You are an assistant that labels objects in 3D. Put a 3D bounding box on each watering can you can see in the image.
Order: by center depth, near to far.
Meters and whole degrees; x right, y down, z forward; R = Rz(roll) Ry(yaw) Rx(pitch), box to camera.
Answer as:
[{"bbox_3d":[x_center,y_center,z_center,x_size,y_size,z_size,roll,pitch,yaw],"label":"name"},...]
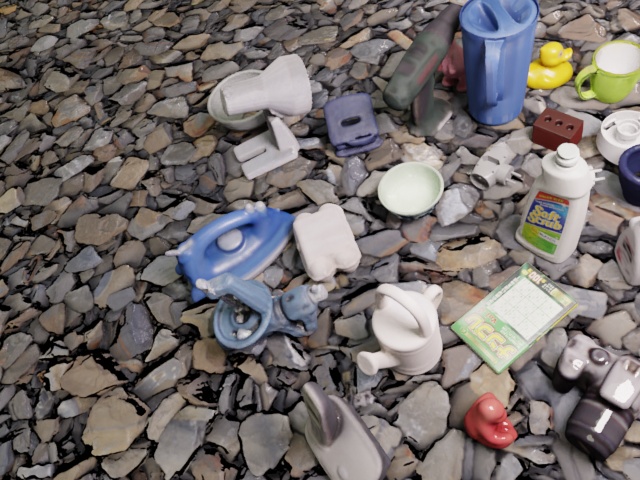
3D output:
[{"bbox_3d":[0.127,0.135,0.873,0.100,0.194,0.173,12,62,22],"label":"watering can"}]

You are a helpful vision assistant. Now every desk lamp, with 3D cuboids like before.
[{"bbox_3d":[-0.105,-0.256,1.174,0.203,0.214,0.117,-27,55,-3],"label":"desk lamp"}]

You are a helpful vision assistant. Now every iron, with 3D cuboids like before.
[{"bbox_3d":[-0.162,-0.004,1.074,0.258,0.142,0.118,-36,56,-8],"label":"iron"}]

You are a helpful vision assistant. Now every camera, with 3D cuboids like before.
[{"bbox_3d":[0.388,0.222,0.802,0.142,0.101,0.137,31,71,30],"label":"camera"}]

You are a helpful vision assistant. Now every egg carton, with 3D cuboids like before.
[{"bbox_3d":[0.010,0.004,1.065,0.107,0.069,0.150,-22,55,1],"label":"egg carton"}]

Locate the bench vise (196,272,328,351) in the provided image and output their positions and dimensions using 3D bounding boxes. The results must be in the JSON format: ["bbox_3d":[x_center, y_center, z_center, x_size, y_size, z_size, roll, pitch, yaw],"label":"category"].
[{"bbox_3d":[-0.102,0.095,0.946,0.207,0.220,0.121,-32,55,-5],"label":"bench vise"}]

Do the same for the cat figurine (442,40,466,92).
[{"bbox_3d":[0.294,-0.378,1.200,0.067,0.118,0.128,33,72,30],"label":"cat figurine"}]

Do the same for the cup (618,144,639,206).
[{"bbox_3d":[0.554,-0.112,0.973,0.091,0.095,0.118,23,67,27],"label":"cup"}]

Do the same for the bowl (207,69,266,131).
[{"bbox_3d":[-0.166,-0.306,1.308,0.167,0.075,0.167,-7,57,11],"label":"bowl"}]

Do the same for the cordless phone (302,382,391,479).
[{"bbox_3d":[0.026,0.282,0.813,0.094,0.185,0.147,-38,56,-10],"label":"cordless phone"}]

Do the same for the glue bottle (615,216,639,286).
[{"bbox_3d":[0.490,0.000,0.871,0.037,0.173,0.078,-14,56,7],"label":"glue bottle"}]

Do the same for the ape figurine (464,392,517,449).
[{"bbox_3d":[0.246,0.256,0.825,0.076,0.092,0.078,-1,58,15],"label":"ape figurine"}]

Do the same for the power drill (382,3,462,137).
[{"bbox_3d":[0.212,-0.316,1.128,0.075,0.209,0.230,29,70,29],"label":"power drill"}]

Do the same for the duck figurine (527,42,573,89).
[{"bbox_3d":[0.461,-0.361,1.162,0.104,0.086,0.077,-6,57,12],"label":"duck figurine"}]

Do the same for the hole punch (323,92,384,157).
[{"bbox_3d":[0.069,-0.240,1.191,0.108,0.091,0.101,-14,56,7],"label":"hole punch"}]
